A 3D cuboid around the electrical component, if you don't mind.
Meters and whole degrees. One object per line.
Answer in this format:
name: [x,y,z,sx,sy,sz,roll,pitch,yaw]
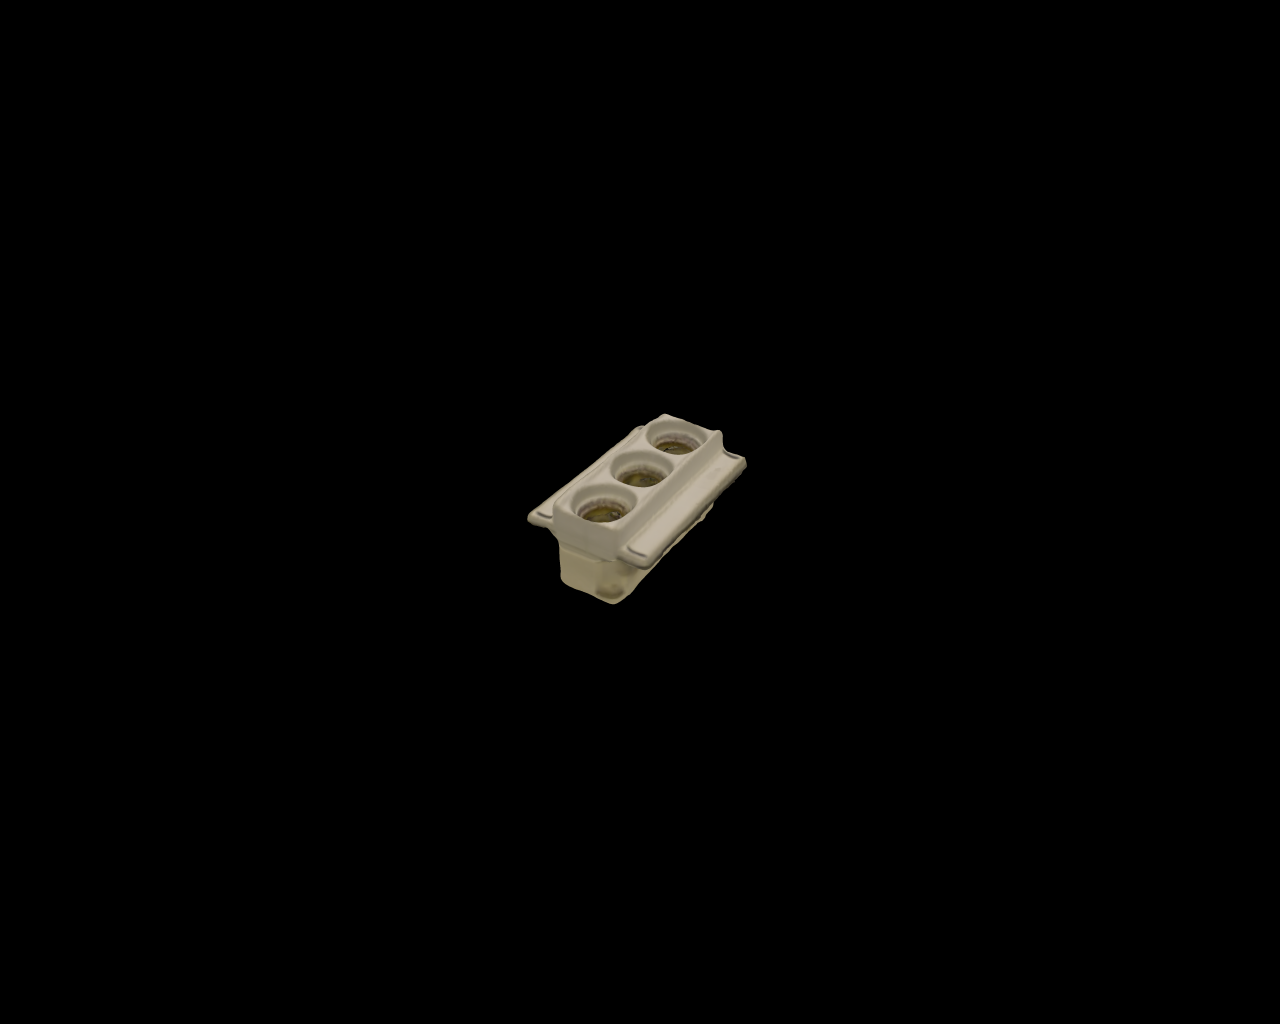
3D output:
electrical component: [0.001,-0.003,0.650,0.079,0.063,0.121,20,41,25]
